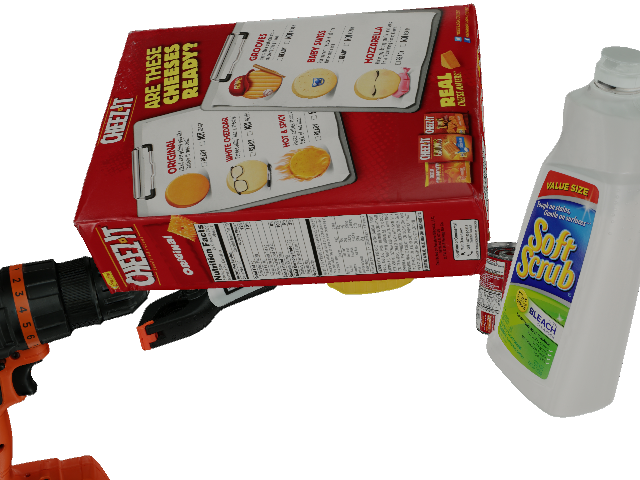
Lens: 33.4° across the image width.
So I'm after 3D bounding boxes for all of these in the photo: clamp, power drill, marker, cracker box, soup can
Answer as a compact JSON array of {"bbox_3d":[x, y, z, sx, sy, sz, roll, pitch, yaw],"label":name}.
[{"bbox_3d":[-0.125,0.066,1.158,0.120,0.039,0.171,-5,25,34],"label":"clamp"},{"bbox_3d":[-0.188,0.102,0.689,0.184,0.188,0.057,-12,26,-9],"label":"power drill"},{"bbox_3d":[-0.033,0.021,0.808,0.121,0.020,0.020,-24,-11,25],"label":"marker"},{"bbox_3d":[-0.014,-0.053,0.610,0.214,0.164,0.072,-4,-43,10],"label":"cracker box"},{"bbox_3d":[0.222,0.060,1.270,0.068,0.102,0.068,3,16,-1],"label":"soup can"}]

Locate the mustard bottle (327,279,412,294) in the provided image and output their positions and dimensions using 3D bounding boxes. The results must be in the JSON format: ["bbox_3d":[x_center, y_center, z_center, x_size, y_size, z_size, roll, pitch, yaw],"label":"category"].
[{"bbox_3d":[0.053,-0.045,1.074,0.096,0.192,0.058,-8,18,-29],"label":"mustard bottle"}]

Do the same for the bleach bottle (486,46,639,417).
[{"bbox_3d":[0.173,-0.008,0.710,0.068,0.251,0.103,-10,33,-21],"label":"bleach bottle"}]
